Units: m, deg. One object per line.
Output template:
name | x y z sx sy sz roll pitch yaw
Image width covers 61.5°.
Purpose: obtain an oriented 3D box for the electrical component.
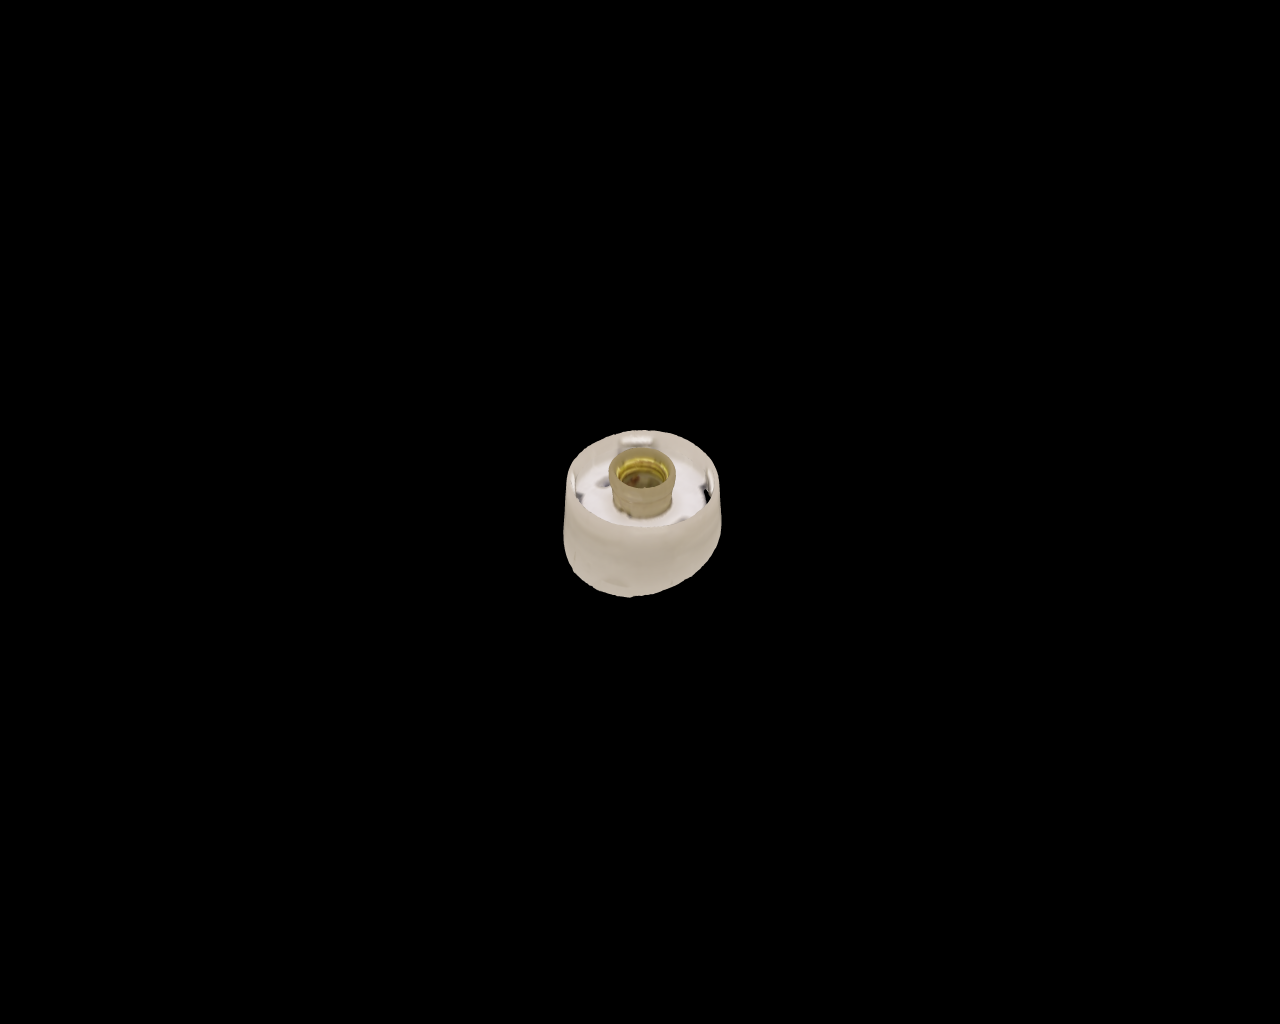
electrical component | 0.001 -0.003 0.650 0.099 0.064 0.099 0 43 0
